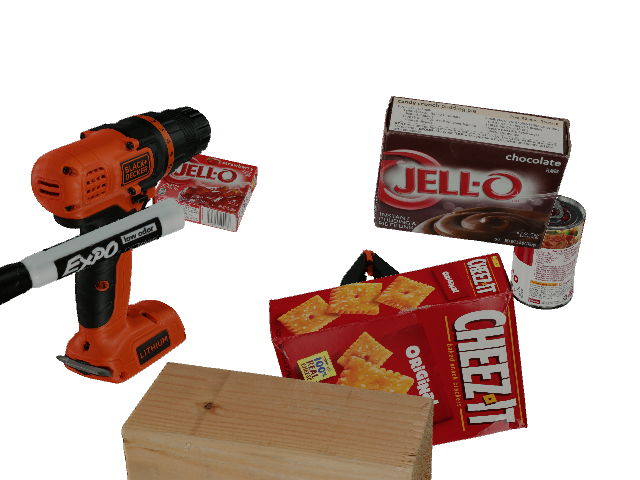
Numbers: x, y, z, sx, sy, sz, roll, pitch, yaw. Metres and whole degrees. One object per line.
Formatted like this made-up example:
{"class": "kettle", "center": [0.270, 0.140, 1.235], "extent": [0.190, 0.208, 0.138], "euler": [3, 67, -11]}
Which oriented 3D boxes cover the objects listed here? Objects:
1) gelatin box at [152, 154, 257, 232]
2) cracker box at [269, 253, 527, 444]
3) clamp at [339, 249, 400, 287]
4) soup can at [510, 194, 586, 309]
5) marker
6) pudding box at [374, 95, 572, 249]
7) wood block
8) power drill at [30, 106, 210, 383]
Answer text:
{"class": "gelatin box", "center": [-0.116, -0.052, 1.076], "extent": [0.089, 0.030, 0.073], "euler": [13, 46, 6]}
{"class": "cracker box", "center": [0.073, 0.115, 0.977], "extent": [0.213, 0.164, 0.072], "euler": [-11, 33, 3]}
{"class": "clamp", "center": [0.072, 0.080, 1.194], "extent": [0.120, 0.171, 0.039], "euler": [7, -43, 0]}
{"class": "soup can", "center": [0.235, 0.012, 1.106], "extent": [0.068, 0.102, 0.068], "euler": [0, 32, 0]}
{"class": "marker", "center": [-0.127, 0.006, 0.567], "extent": [0.120, 0.020, 0.020], "euler": [-25, 14, -31]}
{"class": "pudding box", "center": [0.093, -0.042, 0.673], "extent": [0.113, 0.039, 0.090], "euler": [6, -37, 3]}
{"class": "wood block", "center": [-0.027, 0.159, 0.775], "extent": [0.206, 0.090, 0.090], "euler": [6, 28, 14]}
{"class": "power drill", "center": [-0.142, -0.001, 0.811], "extent": [0.057, 0.188, 0.184], "euler": [11, 23, 27]}
